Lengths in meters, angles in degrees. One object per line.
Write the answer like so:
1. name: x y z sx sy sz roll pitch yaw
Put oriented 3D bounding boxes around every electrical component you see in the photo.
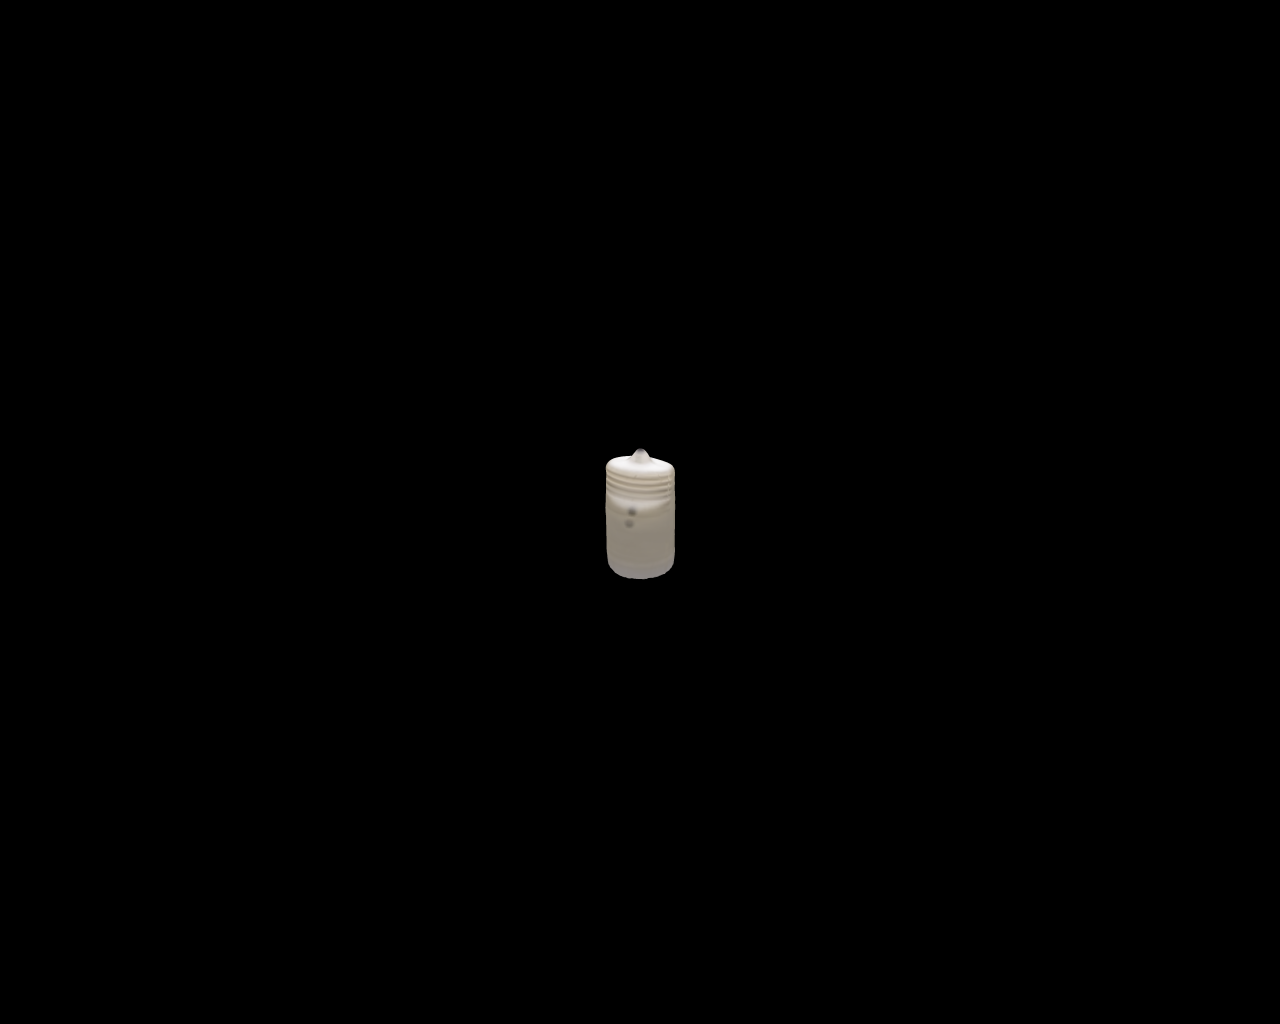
1. electrical component: 0.001 -0.003 0.650 0.043 0.080 0.043 0 26 0
